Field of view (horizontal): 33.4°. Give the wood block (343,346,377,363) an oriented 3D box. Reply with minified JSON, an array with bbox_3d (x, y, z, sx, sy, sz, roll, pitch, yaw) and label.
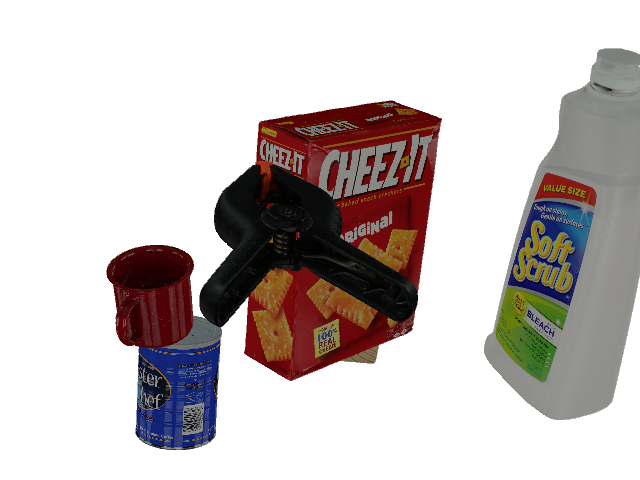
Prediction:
[{"bbox_3d":[0.032,0.052,1.233,0.091,0.090,0.206,4,23,7],"label":"wood block"}]

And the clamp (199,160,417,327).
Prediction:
[{"bbox_3d":[-0.029,0.002,0.632,0.120,0.039,0.172,1,26,-25],"label":"clamp"}]

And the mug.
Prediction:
[{"bbox_3d":[-0.185,0.069,1.149,0.093,0.081,0.117,9,33,16],"label":"mug"}]

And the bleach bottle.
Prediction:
[{"bbox_3d":[0.170,-0.007,0.709,0.068,0.251,0.103,-11,33,-22],"label":"bleach bottle"}]

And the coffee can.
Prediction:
[{"bbox_3d":[-0.177,0.175,1.332,0.103,0.140,0.103,4,16,-1],"label":"coffee can"}]

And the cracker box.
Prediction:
[{"bbox_3d":[0.020,-0.003,0.930,0.163,0.214,0.072,-15,30,-42],"label":"cracker box"}]
